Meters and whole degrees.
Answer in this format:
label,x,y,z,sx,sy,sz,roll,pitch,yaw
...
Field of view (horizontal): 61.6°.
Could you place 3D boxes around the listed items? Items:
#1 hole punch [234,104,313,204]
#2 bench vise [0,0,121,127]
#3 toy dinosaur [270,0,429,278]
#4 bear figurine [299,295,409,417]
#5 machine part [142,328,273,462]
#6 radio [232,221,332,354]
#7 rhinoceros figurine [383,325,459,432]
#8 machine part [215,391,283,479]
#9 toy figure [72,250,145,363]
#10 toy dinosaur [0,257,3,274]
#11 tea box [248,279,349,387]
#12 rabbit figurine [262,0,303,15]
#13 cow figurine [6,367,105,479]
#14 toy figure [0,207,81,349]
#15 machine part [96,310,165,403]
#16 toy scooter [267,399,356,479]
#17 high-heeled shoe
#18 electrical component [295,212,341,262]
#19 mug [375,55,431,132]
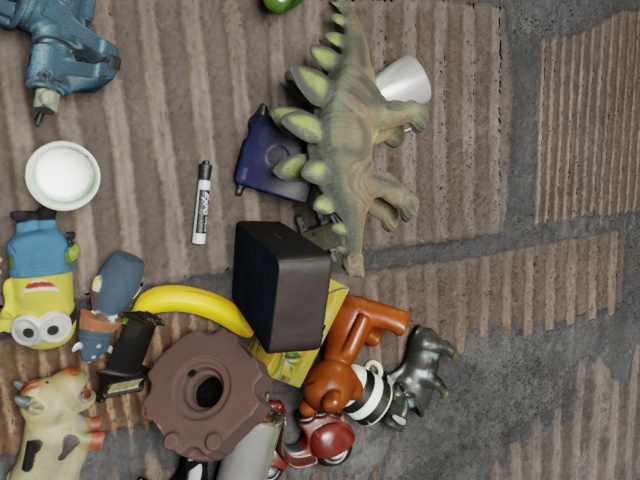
label,x,y,z,sx,sy,sz,roll,pitch,yaw
hole punch,-0.057,-0.117,0.786,0.116,0.092,0.142,16,96,-22
bench vise,-0.350,-0.261,0.600,0.240,0.129,0.223,14,85,-43
toy dinosaur,0.039,-0.167,0.725,0.198,0.105,0.471,15,61,-18
bear figurine,0.050,0.189,0.838,0.132,0.120,0.196,24,55,-18
machine part,-0.157,0.209,0.747,0.179,0.180,0.056,-44,152,-12
radio,-0.062,0.056,0.735,0.073,0.230,0.131,1,102,-21
rhinoceros figurine,0.170,0.248,0.957,0.112,0.073,0.190,21,90,-27
machine part,-0.113,0.337,0.810,0.079,0.079,0.243,12,96,-25
toy figure,-0.289,0.092,0.734,0.064,0.058,0.154,25,93,-20
toy dinosaur,-0.465,0.136,0.635,0.192,0.131,0.404,-11,109,-22
tea box,-0.037,0.126,0.830,0.068,0.098,0.169,29,85,-26
rabbit figurine,-0.083,-0.397,0.730,0.170,0.121,0.159,42,88,-6
cow figurine,-0.361,0.262,0.719,0.127,0.086,0.194,21,91,-32
toy figure,-0.351,0.050,0.686,0.082,0.089,0.180,-4,91,5
machine part,-0.261,0.160,0.747,0.084,0.039,0.138,3,115,-49
toy scooter,-0.031,0.312,0.879,0.184,0.075,0.135,-11,104,-18
high-heeled shoe,-0.163,0.318,0.821,0.249,0.086,0.145,-49,121,-8
electrical component,-0.002,-0.003,0.857,0.063,0.021,0.093,-20,108,-1
mug,0.113,-0.221,0.854,0.107,0.081,0.109,-28,115,-6
